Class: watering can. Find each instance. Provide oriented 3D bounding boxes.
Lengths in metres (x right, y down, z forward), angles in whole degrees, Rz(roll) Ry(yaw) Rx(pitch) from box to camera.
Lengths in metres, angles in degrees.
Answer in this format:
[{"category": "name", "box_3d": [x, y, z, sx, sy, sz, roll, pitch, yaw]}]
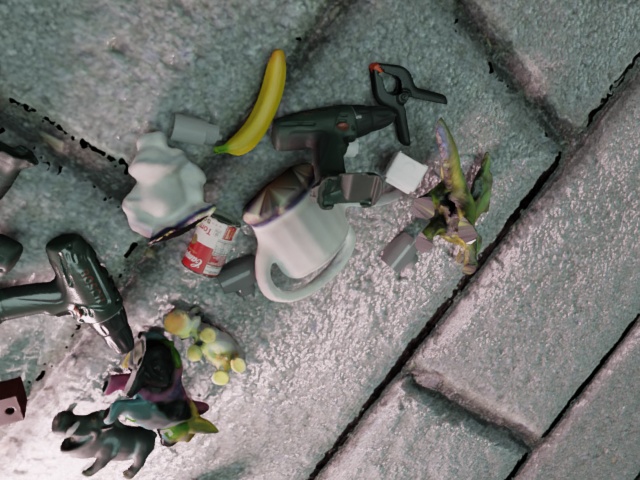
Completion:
[{"category": "watering can", "box_3d": [0.003, -0.047, 0.939, 0.352, 0.104, 0.220, -45, 121, -19]}]

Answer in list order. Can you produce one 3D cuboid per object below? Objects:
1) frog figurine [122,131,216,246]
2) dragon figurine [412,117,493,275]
[{"category": "frog figurine", "box_3d": [-0.251, -0.084, 0.813, 0.137, 0.122, 0.160, -29, 88, 0]}, {"category": "dragon figurine", "box_3d": [0.288, -0.093, 1.033, 0.247, 0.122, 0.401, -48, 140, -43]}]
